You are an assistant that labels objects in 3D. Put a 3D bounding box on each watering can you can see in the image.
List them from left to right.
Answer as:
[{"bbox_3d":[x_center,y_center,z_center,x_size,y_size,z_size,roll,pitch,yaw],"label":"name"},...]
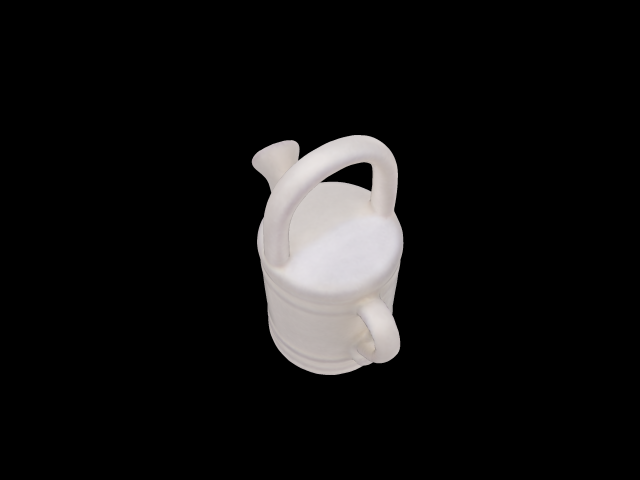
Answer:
[{"bbox_3d":[0.002,0.002,0.399,0.172,0.194,0.101,34,59,24],"label":"watering can"}]
